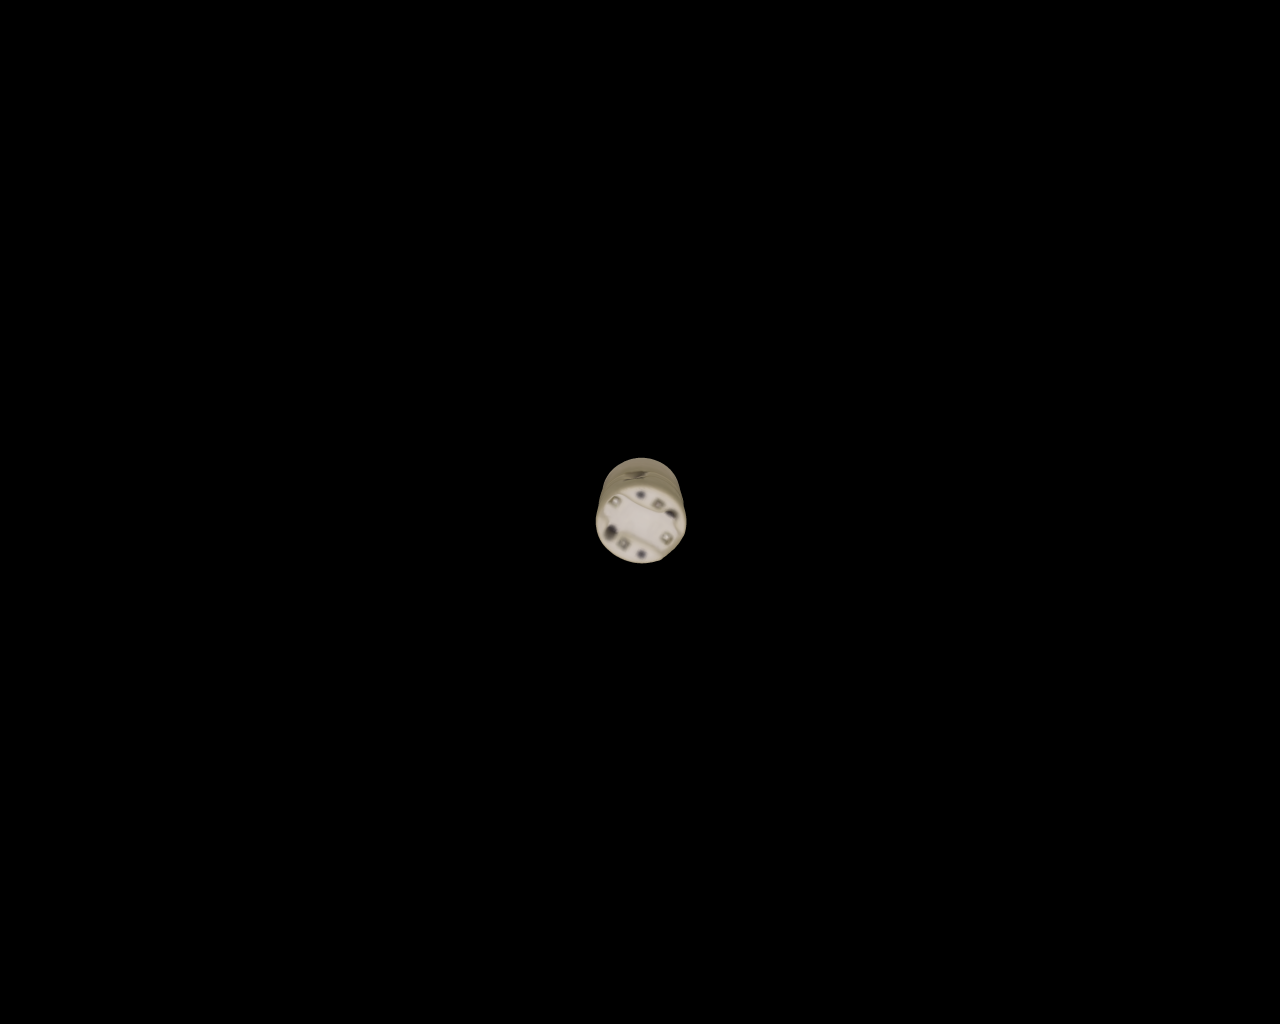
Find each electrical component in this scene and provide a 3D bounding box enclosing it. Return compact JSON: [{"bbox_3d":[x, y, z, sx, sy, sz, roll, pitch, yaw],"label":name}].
[{"bbox_3d":[0.001,-0.003,0.650,0.055,0.055,0.047,0,27,0],"label":"electrical component"}]
